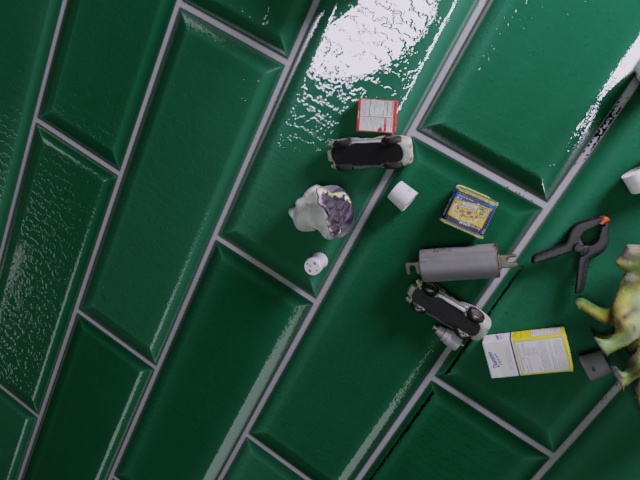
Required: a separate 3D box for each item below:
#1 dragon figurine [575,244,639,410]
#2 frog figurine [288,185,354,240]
[{"bbox_3d":[0.681,0.181,1.032,0.241,0.124,0.407,-32,102,17],"label":"dragon figurine"},{"bbox_3d":[0.004,-0.062,1.238,0.136,0.124,0.158,55,151,-9],"label":"frog figurine"}]
